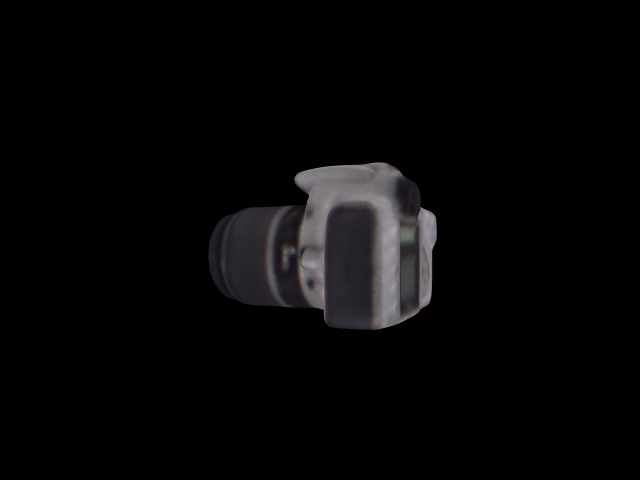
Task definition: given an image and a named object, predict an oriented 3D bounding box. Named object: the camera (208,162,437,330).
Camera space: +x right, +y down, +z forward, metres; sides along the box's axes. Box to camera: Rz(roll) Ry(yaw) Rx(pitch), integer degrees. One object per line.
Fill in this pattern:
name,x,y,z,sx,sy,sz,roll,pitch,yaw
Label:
camera,0.004,0.001,0.400,0.136,0.101,0.143,0,0,21
